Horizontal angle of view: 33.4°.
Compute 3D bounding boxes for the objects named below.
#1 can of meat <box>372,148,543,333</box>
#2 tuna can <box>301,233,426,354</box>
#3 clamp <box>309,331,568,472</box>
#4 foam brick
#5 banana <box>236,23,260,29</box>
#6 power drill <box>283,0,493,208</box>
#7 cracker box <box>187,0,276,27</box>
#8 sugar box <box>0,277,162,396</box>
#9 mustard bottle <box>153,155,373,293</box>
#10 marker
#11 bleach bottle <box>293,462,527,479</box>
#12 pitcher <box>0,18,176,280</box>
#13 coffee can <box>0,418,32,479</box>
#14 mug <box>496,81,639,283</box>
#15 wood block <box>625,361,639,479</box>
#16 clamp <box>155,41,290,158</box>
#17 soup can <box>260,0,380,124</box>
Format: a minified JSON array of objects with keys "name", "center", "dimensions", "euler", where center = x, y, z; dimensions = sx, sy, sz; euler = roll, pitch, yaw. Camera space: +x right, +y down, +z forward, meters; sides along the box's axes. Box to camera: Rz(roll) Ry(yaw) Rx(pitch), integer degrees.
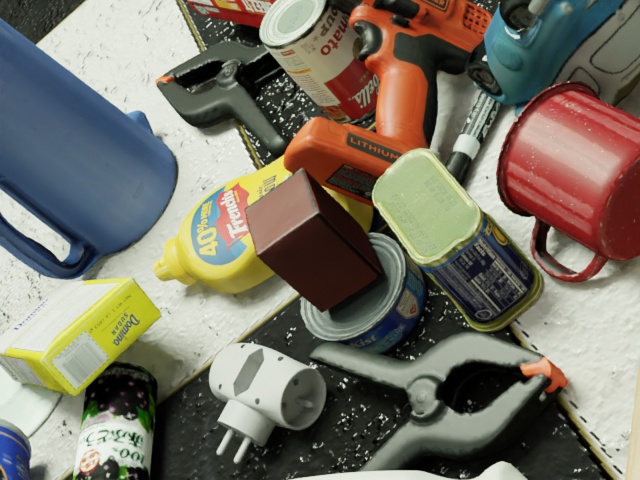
[{"name":"can of meat","center":[0.086,-0.001,0.692],"dimensions":[0.057,0.083,0.102],"euler":[-40,41,7]},{"name":"tuna can","center":[0.031,0.040,0.745],"dimensions":[0.086,0.033,0.086],"euler":[-23,46,26]},{"name":"clamp","center":[0.064,0.095,0.663],"dimensions":[0.172,0.039,0.120],"euler":[-27,62,19]},{"name":"foam brick","center":[-0.005,0.001,0.719],"dimensions":[0.051,0.078,0.053],"euler":[-36,39,14]},{"name":"banana","center":[-0.062,-0.289,1.091],"dimensions":[0.070,0.037,0.197],"euler":[7,63,17]},{"name":"power drill","center":[0.033,-0.126,0.775],"dimensions":[0.057,0.184,0.187],"euler":[136,152,-63]},{"name":"cracker box","center":[-0.018,-0.293,0.994],"dimensions":[0.164,0.072,0.213],"euler":[22,66,46]},{"name":"sugar box","center":[-0.201,0.075,0.857],"dimensions":[0.093,0.048,0.176],"euler":[-43,15,-24]},{"name":"mustard bottle","center":[-0.053,-0.011,0.839],"dimensions":[0.192,0.058,0.096],"euler":[-25,50,24]},{"name":"marker","center":[0.117,-0.088,0.784],"dimensions":[0.020,0.020,0.121],"euler":[10,66,45]},{"name":"bleach bottle","center":[0.030,0.170,0.605],"dimensions":[0.251,0.068,0.102],"euler":[-20,77,26]},{"name":"pitcher","center":[-0.250,-0.085,0.928],"dimensions":[0.145,0.242,0.149],"euler":[-37,48,10]},{"name":"coffee can","center":[-0.273,0.218,0.811],"dimensions":[0.103,0.102,0.140],"euler":[-32,43,17]},{"name":"mug","center":[0.165,-0.029,0.652],"dimensions":[0.082,0.093,0.117],"euler":[38,117,44]},{"name":"wood block","center":[0.206,0.097,0.504],"dimensions":[0.090,0.090,0.206],"euler":[-7,54,37]},{"name":"clamp","center":[-0.073,-0.136,0.974],"dimensions":[0.210,0.036,0.164],"euler":[-4,55,35]},{"name":"soup can","center":[0.007,-0.150,0.866],"dimensions":[0.069,0.102,0.068],"euler":[-23,45,25]}]
